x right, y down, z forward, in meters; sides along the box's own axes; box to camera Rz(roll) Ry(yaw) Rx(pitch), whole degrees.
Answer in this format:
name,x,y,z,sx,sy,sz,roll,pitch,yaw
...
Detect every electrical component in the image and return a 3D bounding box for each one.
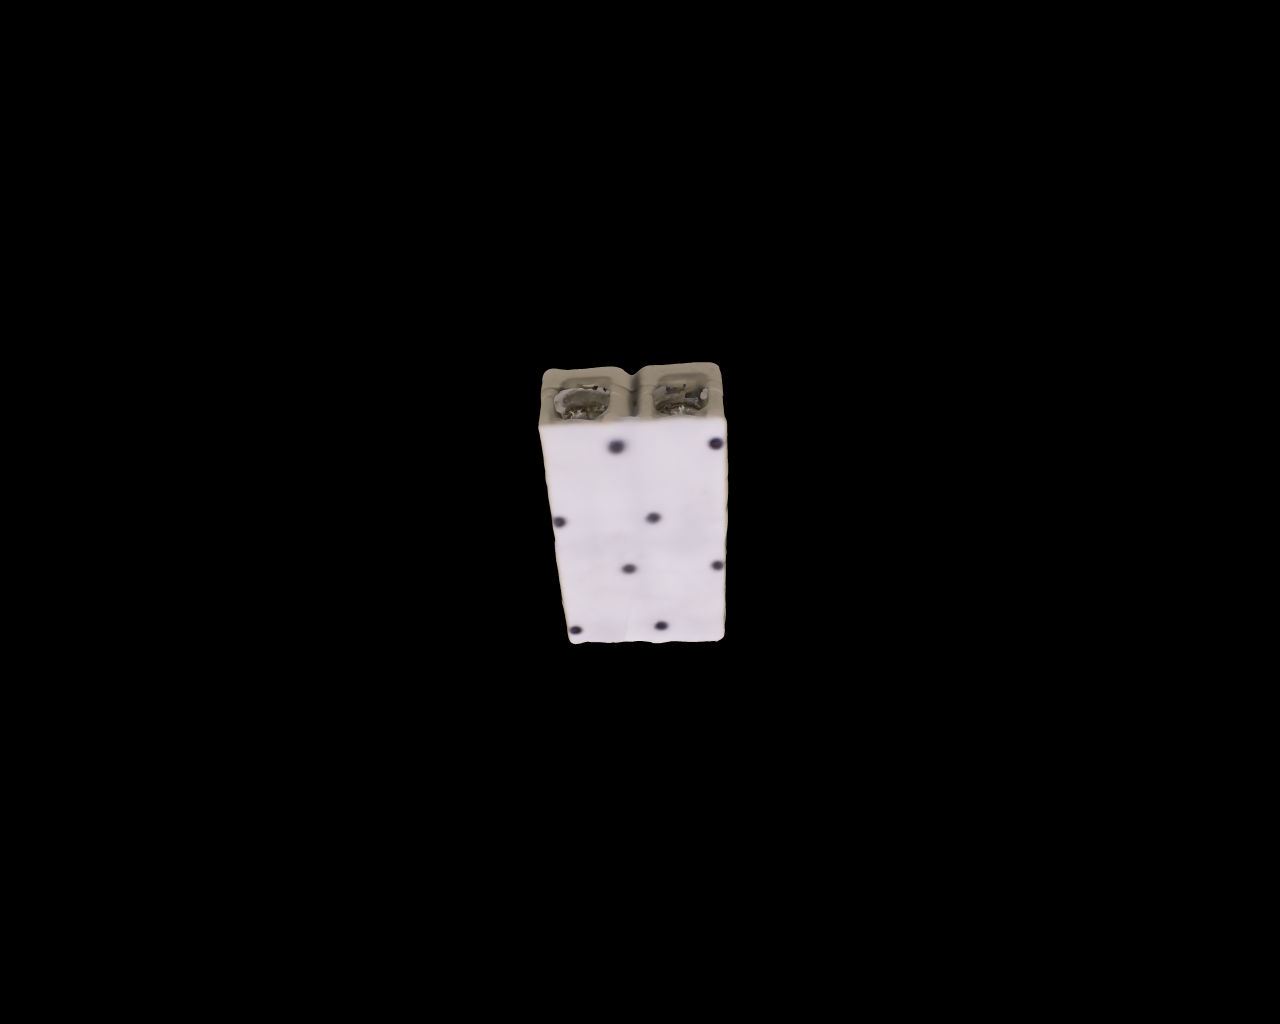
name,x,y,z,sx,sy,sz,roll,pitch,yaw
electrical component,0.001,-0.003,0.650,0.105,0.186,0.060,-2,43,2
